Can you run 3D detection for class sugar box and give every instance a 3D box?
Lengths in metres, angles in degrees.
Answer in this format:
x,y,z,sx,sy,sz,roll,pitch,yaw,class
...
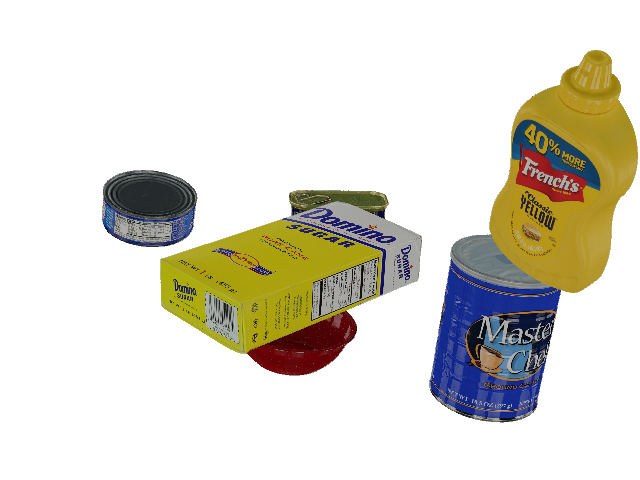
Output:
x,y,z,sx,sy,sz,roll,pitch,yaw,class
-0.018,0.021,0.776,0.175,0.048,0.093,-23,35,-38,sugar box

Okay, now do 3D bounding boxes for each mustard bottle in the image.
x,y,z,sx,sy,sz,roll,pitch,yaw,class
0.181,-0.055,0.780,0.058,0.192,0.096,-28,53,-29,mustard bottle

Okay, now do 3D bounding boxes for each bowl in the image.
x,y,z,sx,sy,sz,roll,pitch,yaw,class
-0.037,0.123,1.341,0.162,0.055,0.162,5,23,-2,bowl

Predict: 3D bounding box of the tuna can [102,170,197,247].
x,y,z,sx,sy,sz,roll,pitch,yaw,class
-0.157,-0.030,0.981,0.086,0.034,0.086,7,31,-5,tuna can

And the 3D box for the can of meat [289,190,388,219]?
x,y,z,sx,sy,sz,roll,pitch,yaw,class
0.017,-0.005,1.111,0.102,0.084,0.057,1,18,-3,can of meat

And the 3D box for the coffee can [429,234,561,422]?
x,y,z,sx,sy,sz,roll,pitch,yaw,class
0.159,0.078,0.971,0.103,0.140,0.103,6,23,-3,coffee can
